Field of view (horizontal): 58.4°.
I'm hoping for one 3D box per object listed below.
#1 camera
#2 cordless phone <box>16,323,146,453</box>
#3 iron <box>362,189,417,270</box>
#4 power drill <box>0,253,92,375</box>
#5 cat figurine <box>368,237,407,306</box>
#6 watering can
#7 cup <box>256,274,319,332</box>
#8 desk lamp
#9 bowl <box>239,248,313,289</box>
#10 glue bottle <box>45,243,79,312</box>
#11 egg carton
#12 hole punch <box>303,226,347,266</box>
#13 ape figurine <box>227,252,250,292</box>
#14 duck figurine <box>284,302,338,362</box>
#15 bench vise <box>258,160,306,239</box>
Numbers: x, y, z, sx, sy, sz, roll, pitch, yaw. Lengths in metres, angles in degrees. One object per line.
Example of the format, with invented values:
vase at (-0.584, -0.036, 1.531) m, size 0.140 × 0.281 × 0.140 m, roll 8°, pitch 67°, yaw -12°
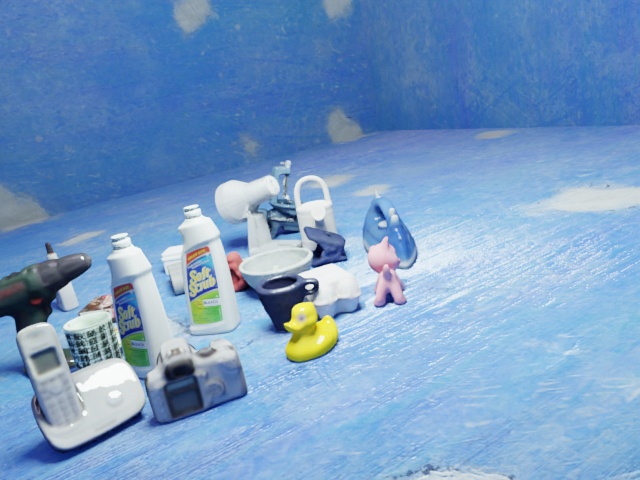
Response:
camera at (-0.202, 0.195, 0.895) m, size 0.143 × 0.101 × 0.136 m, roll -16°, pitch 17°, yaw -17°
cordless phone at (-0.348, 0.195, 0.832) m, size 0.148 × 0.185 × 0.093 m, roll -24°, pitch 21°, yaw -38°
iron at (0.167, -0.034, 1.367) m, size 0.118 × 0.141 × 0.258 m, roll -12°, pitch 16°, yaw -5°
power drill at (-0.521, 0.143, 1.078) m, size 0.230 × 0.208 × 0.075 m, roll -13°, pitch 16°, yaw -9°
cat figurine at (0.129, 0.055, 1.133) m, size 0.067 × 0.118 × 0.128 m, roll -9°, pitch 16°, yaw 5°
watering can at (-0.010, -0.075, 1.524) m, size 0.101 × 0.194 × 0.172 m, roll -19°, pitch 18°, yaw -26°
cup at (-0.054, 0.119, 1.071) m, size 0.117 × 0.095 × 0.091 m, roll -10°, pitch 16°, yaw 2°
desk lamp at (-0.169, -0.066, 1.561) m, size 0.202 × 0.214 × 0.118 m, roll -1°, pitch 19°, yaw 29°
bowl at (-0.092, 0.077, 1.276) m, size 0.167 × 0.075 × 0.167 m, roll -10°, pitch 16°, yaw 3°
glue bottle at (-0.644, 0.088, 1.408) m, size 0.037 × 0.173 × 0.077 m, roll -24°, pitch 21°, yaw -38°
egg carton at (0.014, 0.100, 1.137) m, size 0.107 × 0.069 × 0.150 m, roll -17°, pitch 17°, yaw -20°
hole punch at (0.013, 0.005, 1.423) m, size 0.101 × 0.091 × 0.108 m, roll -12°, pitch 16°, yaw -6°
ape figurine at (-0.196, 0.072, 1.326) m, size 0.076 × 0.092 × 0.077 m, roll -23°, pitch 21°, yaw -38°
duck figurine at (-0.019, 0.146, 0.971) m, size 0.105 × 0.086 × 0.077 m, roll -23°, pitch 20°, yaw -37°
bench vise at (-0.127, -0.114, 1.685) m, size 0.208 × 0.220 × 0.121 m, roll -19°, pitch 18°, yaw -27°
